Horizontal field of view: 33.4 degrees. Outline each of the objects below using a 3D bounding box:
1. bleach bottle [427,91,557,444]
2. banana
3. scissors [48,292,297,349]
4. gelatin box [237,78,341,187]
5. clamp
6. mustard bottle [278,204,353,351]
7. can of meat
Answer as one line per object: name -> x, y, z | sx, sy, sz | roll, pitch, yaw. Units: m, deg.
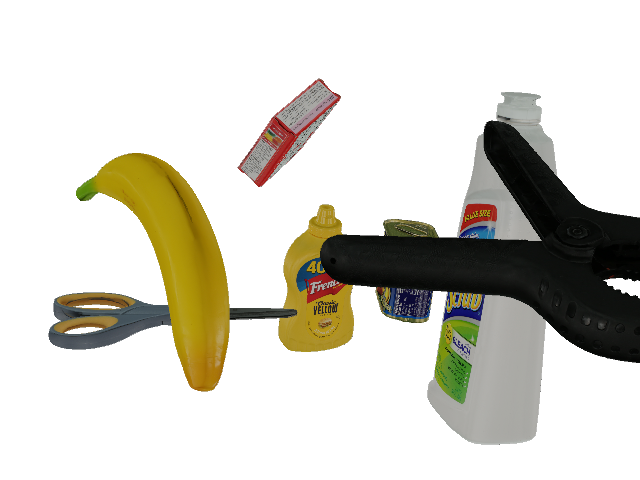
bleach bottle -> 0.131, 0.017, 0.785 | 0.068, 0.251, 0.103 | 0, 16, -14
banana -> -0.093, 0.002, 0.650 | 0.037, 0.070, 0.198 | 4, 35, -38
scissors -> -0.128, 0.067, 0.854 | 0.202, 0.016, 0.096 | 4, 22, 14
gelatin box -> -0.028, -0.098, 0.956 | 0.073, 0.030, 0.089 | -49, -1, 43
clamp -> 0.116, 0.013, 0.532 | 0.164, 0.036, 0.210 | -31, 47, -32
mustard bottle -> 0.000, 0.045, 1.342 | 0.096, 0.192, 0.058 | -5, 27, -20
can of meat -> 0.093, 0.032, 1.148 | 0.057, 0.084, 0.102 | 6, 18, -4
